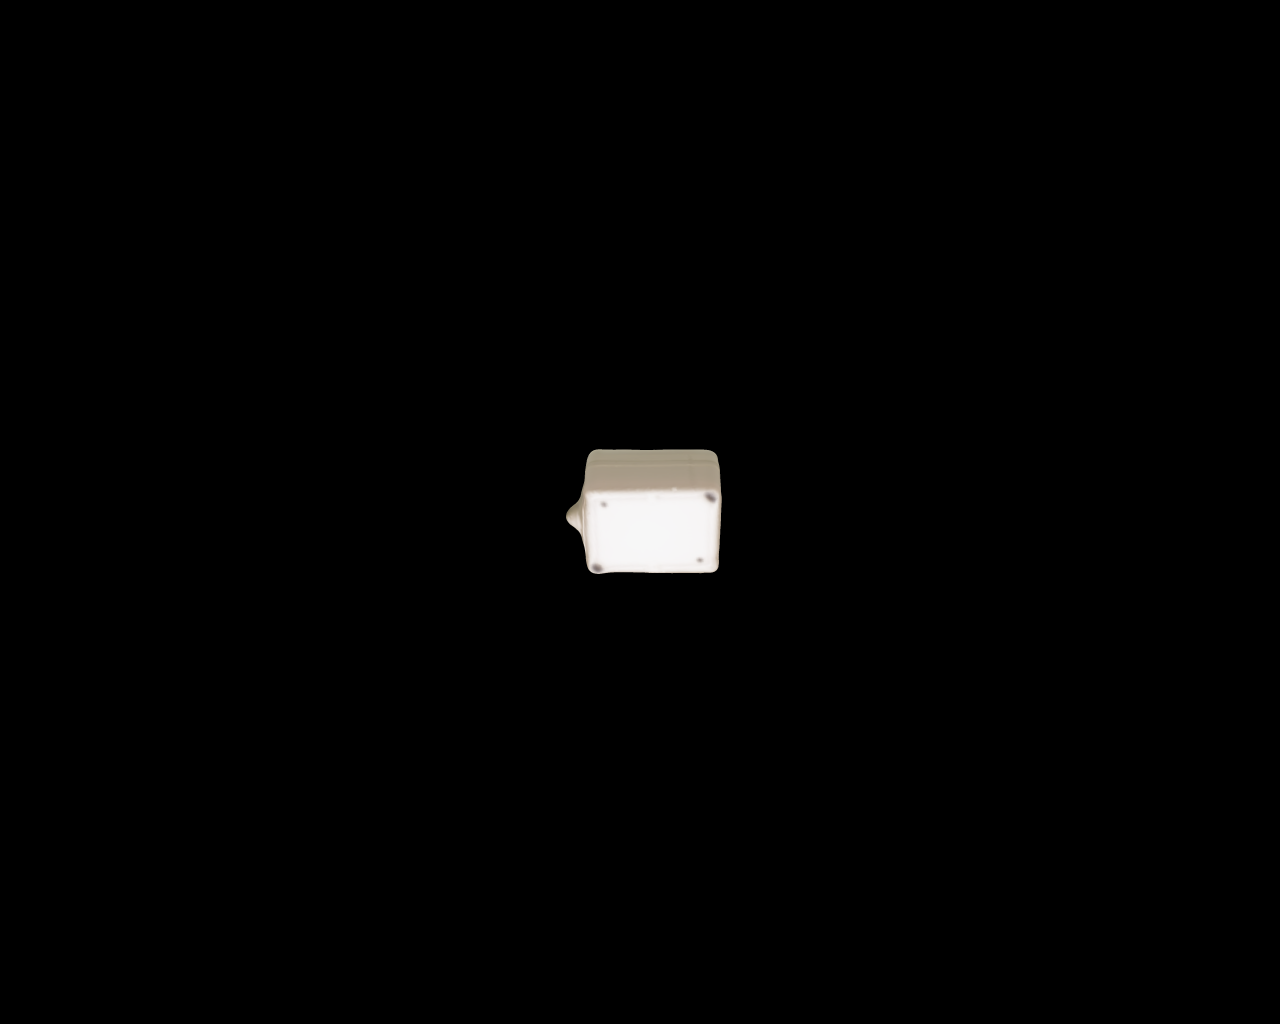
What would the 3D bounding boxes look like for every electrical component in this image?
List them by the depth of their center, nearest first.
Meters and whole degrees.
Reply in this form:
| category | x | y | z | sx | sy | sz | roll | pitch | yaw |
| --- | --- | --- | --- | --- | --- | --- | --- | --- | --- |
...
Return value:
| category | x | y | z | sx | sy | sz | roll | pitch | yaw |
| --- | --- | --- | --- | --- | --- | --- | --- | --- | --- |
| electrical component | 0.001 | -0.003 | 0.650 | 0.096 | 0.061 | 0.061 | 0 | 32 | 0 |
